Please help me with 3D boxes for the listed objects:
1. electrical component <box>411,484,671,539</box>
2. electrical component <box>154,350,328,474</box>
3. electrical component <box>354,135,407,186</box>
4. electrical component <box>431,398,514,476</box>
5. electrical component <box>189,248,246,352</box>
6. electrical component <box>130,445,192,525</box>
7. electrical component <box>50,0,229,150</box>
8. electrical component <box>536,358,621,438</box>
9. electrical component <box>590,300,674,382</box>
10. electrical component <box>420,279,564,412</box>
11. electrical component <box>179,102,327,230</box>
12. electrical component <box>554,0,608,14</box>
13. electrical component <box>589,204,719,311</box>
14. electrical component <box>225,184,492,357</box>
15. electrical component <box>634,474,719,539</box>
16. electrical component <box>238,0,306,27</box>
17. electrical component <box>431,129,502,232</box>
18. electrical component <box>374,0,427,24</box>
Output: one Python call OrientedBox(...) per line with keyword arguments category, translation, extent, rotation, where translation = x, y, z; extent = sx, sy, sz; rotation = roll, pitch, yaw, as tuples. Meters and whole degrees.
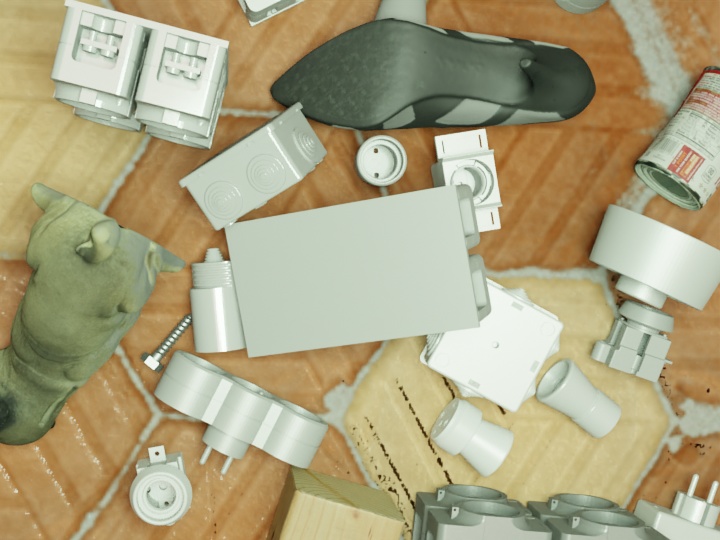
OrientedBox(category="electrical component", translation=(0.143, 0.220, 0.870), extent=(0.186, 0.105, 0.060), rotation=(6, 91, -7))
OrientedBox(category="electrical component", translation=(-0.102, 0.127, 0.863), extent=(0.138, 0.052, 0.073), rotation=(27, 89, -7))
OrientedBox(category="electrical component", translation=(0.015, -0.087, 0.872), extent=(0.040, 0.046, 0.040), rotation=(0, 92, -7))
OrientedBox(category="electrical component", translation=(0.093, 0.138, 0.892), extent=(0.055, 0.045, 0.045), rotation=(34, 88, -7))
OrientedBox(category="electrical component", translation=(-0.114, 0.023, 0.862), extent=(0.043, 0.043, 0.081), rotation=(-5, 93, -7))
OrientedBox(category="electrical component", translation=(-0.158, 0.175, 0.857), extent=(0.048, 0.055, 0.066), rotation=(-10, 93, -6))
OrientedBox(category="electrical component", translation=(-0.154, -0.133, 0.779), extent=(0.105, 0.186, 0.060), rotation=(14, 90, -7))
OrientedBox(category="electrical component", translation=(0.187, 0.111, 0.905), extent=(0.065, 0.044, 0.044), rotation=(38, 87, -12))
OrientedBox(category="electrical component", translation=(0.235, 0.058, 0.906), extent=(0.066, 0.048, 0.055), rotation=(19, 98, -7))
OrientedBox(category="electrical component", translation=(0.109, 0.059, 0.884), extent=(0.100, 0.048, 0.099), rotation=(28, 92, -2))
OrientedBox(category="electrical component", translation=(-0.079, -0.079, 0.829), extent=(0.100, 0.099, 0.048), rotation=(-29, 101, 20))
OrientedBox(category="electrical component", translation=(0.189, -0.243, 0.887), extent=(0.055, 0.047, 0.055), rotation=(0, 92, -7))
OrientedBox(category="electrical component", translation=(0.239, -0.004, 0.875), extent=(0.108, 0.108, 0.060), rotation=(24, 95, -7))
OrientedBox(category="electrical component", translation=(0.000, 0.000, 0.835), extent=(0.186, 0.060, 0.105), rotation=(-9, 94, 19))
OrientedBox(category="electrical component", translation=(0.283, 0.212, 0.917), extent=(0.083, 0.047, 0.075), rotation=(20, 89, -7))
OrientedBox(category="electrical component", translation=(-0.027, -0.286, 0.852), extent=(0.186, 0.060, 0.105), rotation=(-28, 95, -5))
OrientedBox(category="electrical component", translation=(0.085, -0.070, 0.873), extent=(0.042, 0.064, 0.081), rotation=(-9, 93, -6))
OrientedBox(category="electrical component", translation=(0.036, -0.221, 0.870), extent=(0.045, 0.045, 0.055), rotation=(9, 91, -7))
